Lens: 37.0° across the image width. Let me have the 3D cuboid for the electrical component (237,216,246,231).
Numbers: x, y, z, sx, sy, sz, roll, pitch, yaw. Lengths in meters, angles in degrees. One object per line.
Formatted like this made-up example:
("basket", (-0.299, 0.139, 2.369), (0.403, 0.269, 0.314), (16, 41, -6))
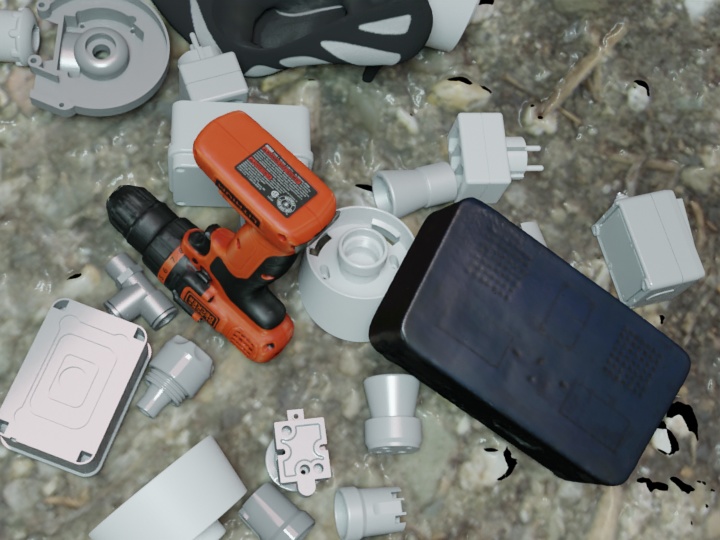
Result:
("electrical component", (-0.072, -0.027, 0.862), (0.055, 0.047, 0.055), (8, 58, -13))

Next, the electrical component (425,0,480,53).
("electrical component", (0.071, -0.242, 0.942), (0.064, 0.099, 0.099), (20, 69, -8))

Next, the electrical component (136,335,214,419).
("electrical component", (-0.144, 0.084, 0.818), (0.043, 0.043, 0.062), (36, 70, 5))

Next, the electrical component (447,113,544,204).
("electrical component", (0.119, -0.095, 0.922), (0.077, 0.047, 0.065), (-1, 71, -10))

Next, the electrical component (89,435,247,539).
("electrical component", (-0.129, 0.174, 0.758), (0.108, 0.108, 0.060), (-39, 87, -19))

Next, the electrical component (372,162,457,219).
("electrical component", (0.048, -0.068, 0.905), (0.065, 0.044, 0.044), (-15, 74, -19))

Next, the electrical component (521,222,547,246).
("electrical component", (0.141, -0.012, 0.900), (0.040, 0.040, 0.046), (-12, 68, -13))

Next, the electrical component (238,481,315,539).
("electrical component", (-0.063, 0.185, 0.798), (0.046, 0.040, 0.040), (42, 70, 12))

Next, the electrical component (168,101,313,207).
("electrical component", (-0.097, -0.091, 0.870), (0.113, 0.078, 0.057), (1, 67, -8))

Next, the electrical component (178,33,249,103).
("electrical component", (-0.128, -0.160, 0.896), (0.047, 0.065, 0.076), (-18, 74, -14))

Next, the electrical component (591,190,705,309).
("electrical component", (0.243, -0.024, 0.908), (0.061, 0.061, 0.096), (-12, 73, -13))

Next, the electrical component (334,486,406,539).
("electrical component", (0.008, 0.182, 0.810), (0.046, 0.040, 0.040), (-2, 71, -17))

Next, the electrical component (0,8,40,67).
("electrical component", (-0.301, -0.195, 0.893), (0.062, 0.048, 0.048), (4, 70, -1))

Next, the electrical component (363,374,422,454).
("electrical component", (0.025, 0.112, 0.834), (0.045, 0.045, 0.055), (2, 71, -8))

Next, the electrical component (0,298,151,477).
("electrical component", (-0.211, 0.088, 0.799), (0.078, 0.057, 0.113), (21, 68, -1))

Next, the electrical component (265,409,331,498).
("electrical component", (-0.046, 0.139, 0.807), (0.048, 0.055, 0.066), (-5, 71, -11))

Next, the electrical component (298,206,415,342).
("electrical component", (0.000, 0.000, 0.873), (0.099, 0.064, 0.099), (3, 57, -5))
